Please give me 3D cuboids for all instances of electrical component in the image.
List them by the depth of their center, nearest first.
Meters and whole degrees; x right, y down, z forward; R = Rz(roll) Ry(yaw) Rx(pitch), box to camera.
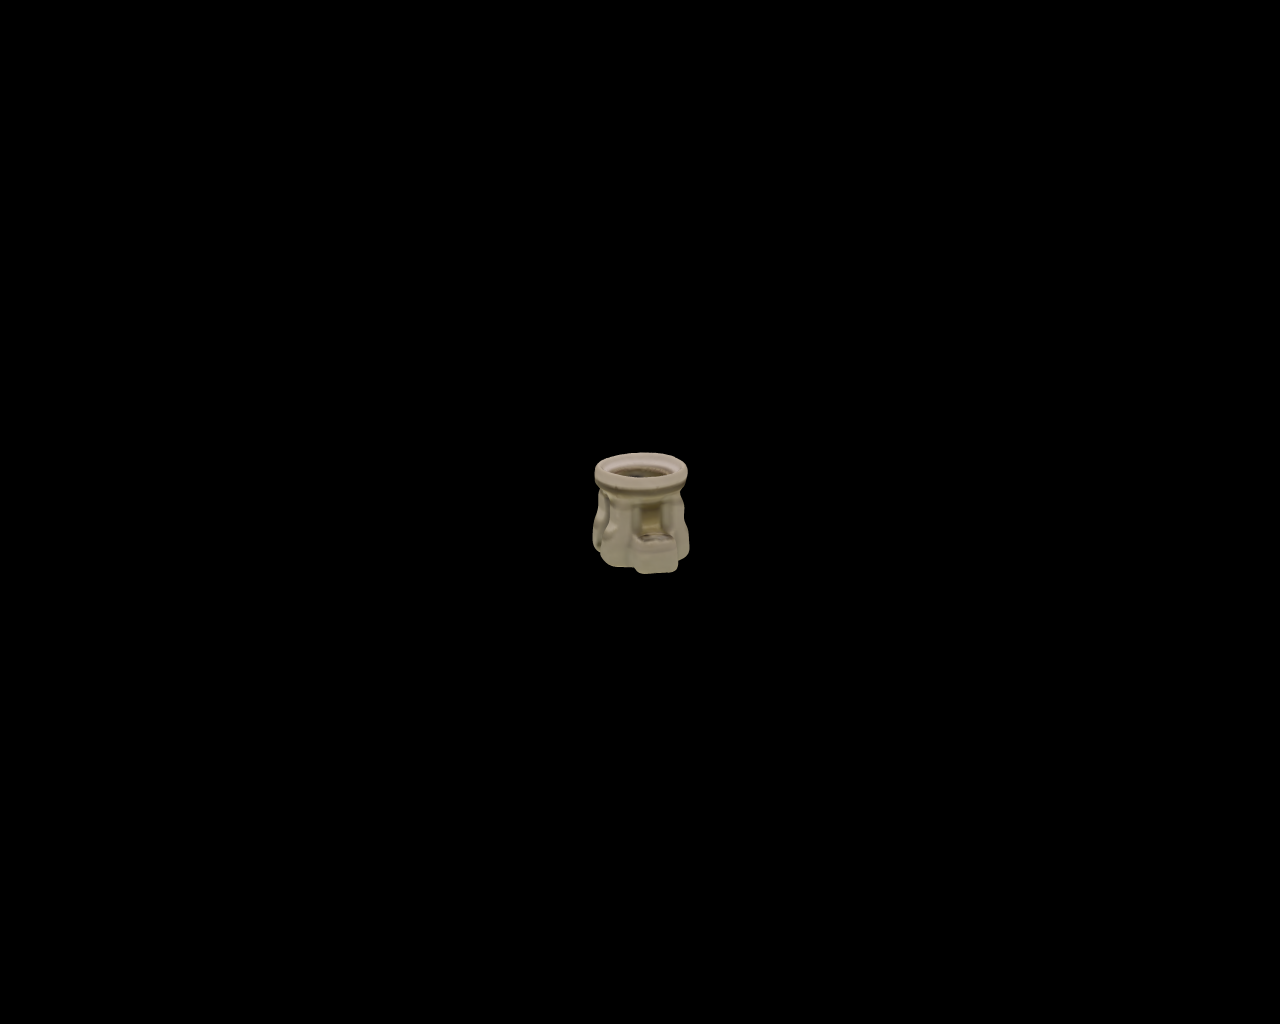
[{"bbox_3d":[0.001,-0.003,0.650,0.058,0.056,0.078,-5,19,-15],"label":"electrical component"}]
